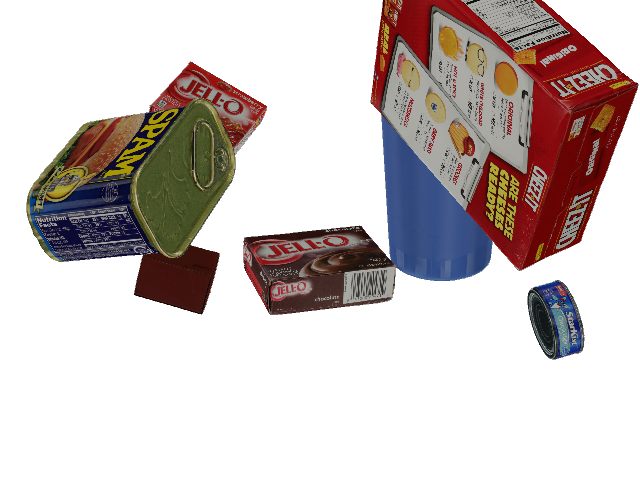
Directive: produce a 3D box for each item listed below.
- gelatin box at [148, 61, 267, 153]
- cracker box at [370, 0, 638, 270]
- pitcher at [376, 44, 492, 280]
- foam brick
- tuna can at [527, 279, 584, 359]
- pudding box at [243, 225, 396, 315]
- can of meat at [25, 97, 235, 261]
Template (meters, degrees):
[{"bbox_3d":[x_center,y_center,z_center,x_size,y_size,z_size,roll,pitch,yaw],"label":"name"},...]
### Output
[{"bbox_3d":[-0.107,-0.121,1.013,0.089,0.073,0.030,32,-38,3],"label":"gelatin box"},{"bbox_3d":[0.127,-0.111,0.806,0.072,0.214,0.164,-23,-35,-22],"label":"cracker box"},{"bbox_3d":[0.130,-0.091,1.104,0.149,0.243,0.145,-9,25,-17],"label":"pitcher"},{"bbox_3d":[-0.153,0.036,1.141,0.078,0.051,0.053,17,29,-3],"label":"foam brick"},{"bbox_3d":[0.264,0.090,1.204,0.033,0.086,0.086,-15,1,-5],"label":"tuna can"},{"bbox_3d":[-0.003,0.024,0.921,0.113,0.039,0.090,-4,25,-17],"label":"pudding box"},{"bbox_3d":[-0.110,-0.034,0.619,0.084,0.057,0.102,-5,36,28],"label":"can of meat"}]
